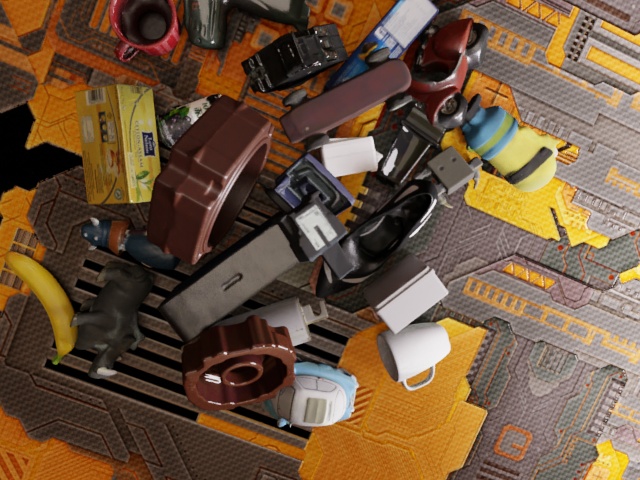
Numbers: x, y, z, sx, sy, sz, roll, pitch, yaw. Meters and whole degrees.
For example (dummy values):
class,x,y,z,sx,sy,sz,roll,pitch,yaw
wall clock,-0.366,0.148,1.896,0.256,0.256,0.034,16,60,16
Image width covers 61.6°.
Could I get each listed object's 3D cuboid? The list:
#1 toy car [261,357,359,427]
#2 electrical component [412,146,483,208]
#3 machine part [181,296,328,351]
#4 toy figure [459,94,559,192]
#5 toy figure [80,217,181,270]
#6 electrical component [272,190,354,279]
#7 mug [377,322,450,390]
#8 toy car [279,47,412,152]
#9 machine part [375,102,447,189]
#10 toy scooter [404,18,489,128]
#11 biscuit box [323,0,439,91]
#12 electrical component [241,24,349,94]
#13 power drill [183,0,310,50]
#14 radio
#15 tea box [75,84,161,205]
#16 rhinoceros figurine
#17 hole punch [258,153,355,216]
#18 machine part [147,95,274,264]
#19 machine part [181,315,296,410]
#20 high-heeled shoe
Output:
class,x,y,z,sx,sy,sz,roll,pitch,yaw
toy car,-0.017,0.259,0.873,0.162,0.103,0.109,11,97,-4
electrical component,0.212,-0.103,0.874,0.102,0.045,0.078,-41,70,-1
machine part,-0.104,0.152,0.864,0.243,0.079,0.079,-17,98,-2
toy figure,0.293,-0.150,0.854,0.180,0.082,0.089,33,90,-9
toy figure,-0.295,0.004,0.842,0.154,0.058,0.064,19,90,-2
electrical component,-0.002,-0.002,0.744,0.075,0.048,0.119,-41,100,-17
mug,0.162,0.188,0.889,0.107,0.081,0.109,-20,93,-11
toy car,0.038,-0.201,0.780,0.202,0.053,0.089,-28,98,-2
machine part,0.143,-0.145,0.865,0.084,0.039,0.139,36,92,-13
toy scooter,0.175,-0.264,0.830,0.135,0.075,0.184,16,78,21
biscuit box,0.090,-0.289,0.830,0.059,0.063,0.202,41,93,-9
electrical component,-0.029,-0.265,0.788,0.134,0.115,0.058,-30,104,-44
power drill,-0.105,-0.392,0.785,0.207,0.086,0.231,6,105,-11
radio,-0.127,0.050,0.822,0.229,0.131,0.073,-35,99,0
tea box,-0.298,-0.139,0.799,0.098,0.068,0.169,2,100,29
rhinoceros figurine,-0.328,0.125,0.852,0.112,0.073,0.190,23,93,-18
hole punch,-0.019,-0.065,0.824,0.142,0.116,0.092,41,86,-11
machine part,-0.149,-0.080,0.752,0.087,0.201,0.201,28,139,1
machine part,-0.120,0.186,0.795,0.179,0.056,0.179,-11,137,-11
high-heeled shoe,0.085,0.008,0.826,0.086,0.145,0.248,39,91,-7
